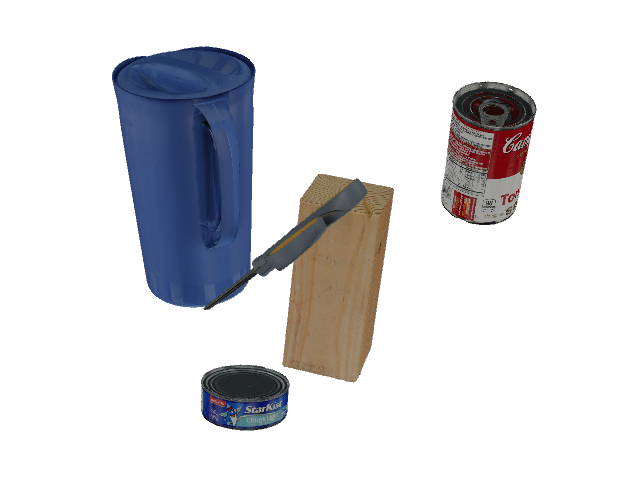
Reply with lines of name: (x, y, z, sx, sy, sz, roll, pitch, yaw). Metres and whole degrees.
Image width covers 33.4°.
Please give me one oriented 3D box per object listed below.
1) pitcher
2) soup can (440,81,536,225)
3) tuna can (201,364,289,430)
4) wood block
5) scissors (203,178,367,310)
pitcher: (-0.122, -0.054, 1.041, 0.145, 0.243, 0.149, 8, 32, 15)
soup can: (0.139, -0.072, 0.897, 0.068, 0.102, 0.068, 2, 40, -1)
tuna can: (-0.074, 0.152, 1.036, 0.086, 0.034, 0.086, 3, 15, -1)
wood block: (0.019, 0.042, 1.201, 0.090, 0.206, 0.090, 12, 25, 10)
scissors: (-0.043, 0.021, 0.799, 0.202, 0.016, 0.096, -39, 5, 31)
